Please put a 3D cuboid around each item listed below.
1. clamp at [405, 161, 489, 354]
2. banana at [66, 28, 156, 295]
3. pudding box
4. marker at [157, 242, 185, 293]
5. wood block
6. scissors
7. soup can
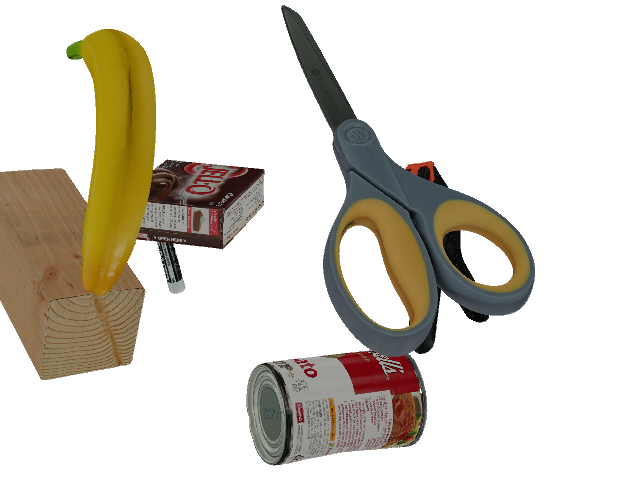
[{"bbox_3d":[0.101,0.017,0.976,0.039,0.171,0.120,-12,13,35],"label":"clamp"},{"bbox_3d":[-0.125,-0.064,0.651,0.037,0.198,0.070,12,-39,-30],"label":"banana"},{"bbox_3d":[-0.103,-0.032,0.875,0.090,0.039,0.113,5,23,12],"label":"pudding box"},{"bbox_3d":[-0.174,0.005,1.203,0.020,0.121,0.020,-8,30,4],"label":"marker"},{"bbox_3d":[-0.251,0.025,1.003,0.090,0.091,0.206,-7,38,-33],"label":"wood block"},{"bbox_3d":[0.035,-0.036,0.471,0.096,0.202,0.016,2,-40,-10],"label":"scissors"},{"bbox_3d":[0.010,0.110,0.708,0.102,0.068,0.069,-3,1,-26],"label":"soup can"}]
